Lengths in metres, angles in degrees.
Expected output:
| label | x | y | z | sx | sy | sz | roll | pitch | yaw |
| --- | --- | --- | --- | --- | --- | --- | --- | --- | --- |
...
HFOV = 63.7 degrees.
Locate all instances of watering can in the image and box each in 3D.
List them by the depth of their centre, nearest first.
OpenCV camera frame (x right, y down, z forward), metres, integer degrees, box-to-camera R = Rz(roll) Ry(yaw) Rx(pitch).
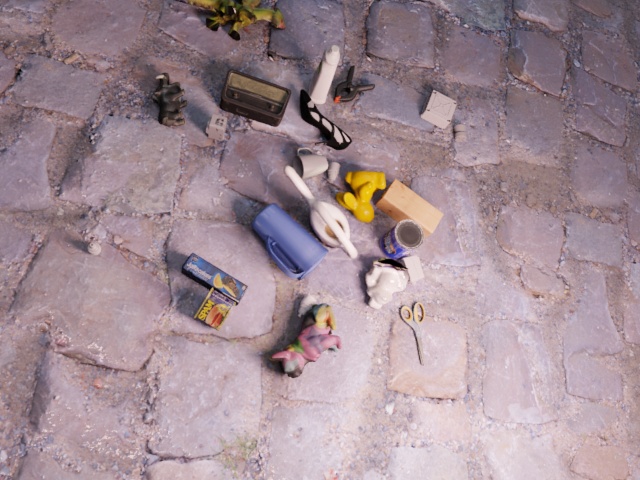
| label | x | y | z | sx | sy | sz | roll | pitch | yaw |
| --- | --- | --- | --- | --- | --- | --- | --- | --- | --- |
| watering can | 0.005 | -0.082 | 1.629 | 0.104 | 0.223 | 0.349 | -37 | 84 | -4 |

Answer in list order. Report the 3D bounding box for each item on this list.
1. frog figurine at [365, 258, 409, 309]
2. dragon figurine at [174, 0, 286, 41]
| label | x | y | z | sx | sy | sz | roll | pitch | yaw |
| --- | --- | --- | --- | --- | --- | --- | --- | --- | --- |
| frog figurine | 0.213 | 0.144 | 1.680 | 0.137 | 0.124 | 0.157 | 8 | 106 | -10 |
| dragon figurine | -0.318 | -0.870 | 1.898 | 0.409 | 0.119 | 0.249 | 24 | 51 | -8 |
